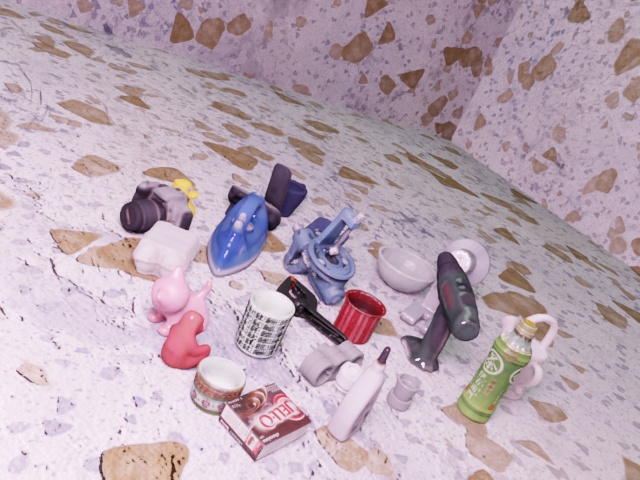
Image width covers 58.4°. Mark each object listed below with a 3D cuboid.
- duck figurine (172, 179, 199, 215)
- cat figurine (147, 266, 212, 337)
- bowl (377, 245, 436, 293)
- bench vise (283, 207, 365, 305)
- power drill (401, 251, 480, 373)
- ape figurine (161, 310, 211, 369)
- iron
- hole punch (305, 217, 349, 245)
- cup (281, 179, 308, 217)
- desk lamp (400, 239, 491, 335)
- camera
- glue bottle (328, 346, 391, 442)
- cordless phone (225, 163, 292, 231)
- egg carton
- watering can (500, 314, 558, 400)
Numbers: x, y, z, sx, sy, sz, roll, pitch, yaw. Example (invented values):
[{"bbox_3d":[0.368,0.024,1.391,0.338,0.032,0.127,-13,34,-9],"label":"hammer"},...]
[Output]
[{"bbox_3d":[-0.334,-0.104,1.340,0.105,0.086,0.077,16,24,-18],"label":"duck figurine"},{"bbox_3d":[-0.235,0.098,0.962,0.128,0.118,0.067,-4,36,-48],"label":"cat figurine"},{"bbox_3d":[0.213,0.087,1.481,0.167,0.074,0.167,21,23,-9],"label":"bowl"},{"bbox_3d":[0.005,0.006,1.265,0.207,0.219,0.122,34,25,22],"label":"bench vise"},{"bbox_3d":[0.250,0.158,1.194,0.076,0.208,0.229,17,24,-17],"label":"power drill"},{"bbox_3d":[-0.208,0.152,0.904,0.076,0.092,0.077,-4,36,-48],"label":"ape figurine"},{"bbox_3d":[-0.172,-0.029,1.266,0.118,0.141,0.258,23,23,-3],"label":"iron"},{"bbox_3d":[0.005,0.004,1.434,0.108,0.091,0.101,34,25,21],"label":"hole punch"},{"bbox_3d":[-0.086,-0.115,1.598,0.091,0.095,0.118,32,24,18],"label":"cup"},{"bbox_3d":[0.309,0.104,1.362,0.117,0.213,0.204,32,24,18],"label":"desk lamp"},{"bbox_3d":[-0.360,-0.071,1.224,0.142,0.101,0.137,36,26,26],"label":"camera"},{"bbox_3d":[0.072,0.235,0.898,0.037,0.173,0.078,35,25,24],"label":"glue bottle"},{"bbox_3d":[-0.148,-0.124,1.438,0.147,0.185,0.094,28,23,9],"label":"cordless phone"},{"bbox_3d":[-0.300,0.021,1.126,0.107,0.069,0.150,22,23,-7],"label":"egg carton"},{"bbox_3d":[0.429,0.233,1.228,0.101,0.194,0.172,6,29,-37],"label":"watering can"}]
